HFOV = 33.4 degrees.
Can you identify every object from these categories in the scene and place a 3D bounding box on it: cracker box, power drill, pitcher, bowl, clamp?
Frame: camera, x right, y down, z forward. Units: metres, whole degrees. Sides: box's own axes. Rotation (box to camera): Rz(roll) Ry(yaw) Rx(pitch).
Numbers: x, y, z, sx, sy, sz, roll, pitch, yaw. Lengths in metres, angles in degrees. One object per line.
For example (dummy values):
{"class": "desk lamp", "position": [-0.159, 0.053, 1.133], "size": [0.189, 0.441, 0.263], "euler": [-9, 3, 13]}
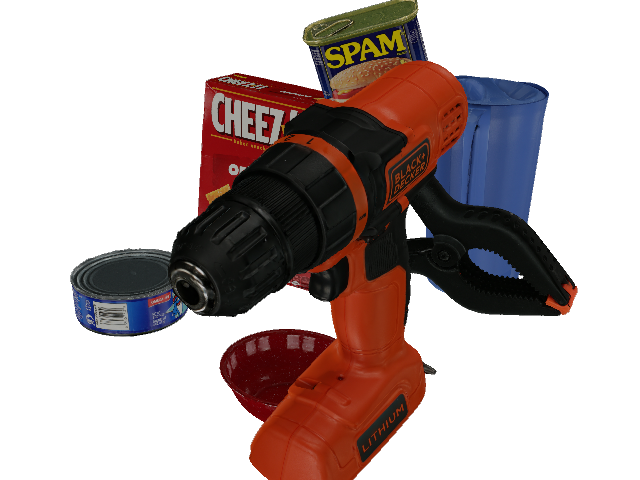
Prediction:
{"class": "cracker box", "position": [-0.054, -0.065, 1.196], "size": [0.164, 0.214, 0.072], "euler": [16, 23, 26]}
{"class": "power drill", "position": [0.003, 0.029, 0.486], "size": [0.057, 0.188, 0.184], "euler": [25, 43, 27]}
{"class": "pitcher", "position": [0.177, -0.057, 1.208], "size": [0.149, 0.243, 0.145], "euler": [-9, 24, -23]}
{"class": "bowl", "position": [-0.033, 0.163, 1.204], "size": [0.162, 0.055, 0.162], "euler": [2, 26, -1]}
{"class": "clamp", "position": [0.096, -0.007, 0.809], "size": [0.210, 0.165, 0.036], "euler": [21, 43, 15]}

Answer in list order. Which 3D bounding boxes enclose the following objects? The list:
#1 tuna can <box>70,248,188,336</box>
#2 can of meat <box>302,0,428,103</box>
{"class": "tuna can", "position": [-0.141, 0.038, 0.793], "size": [0.086, 0.034, 0.086], "euler": [-2, 23, 0]}
{"class": "can of meat", "position": [0.045, -0.155, 0.933], "size": [0.102, 0.084, 0.057], "euler": [-13, 28, 9]}
